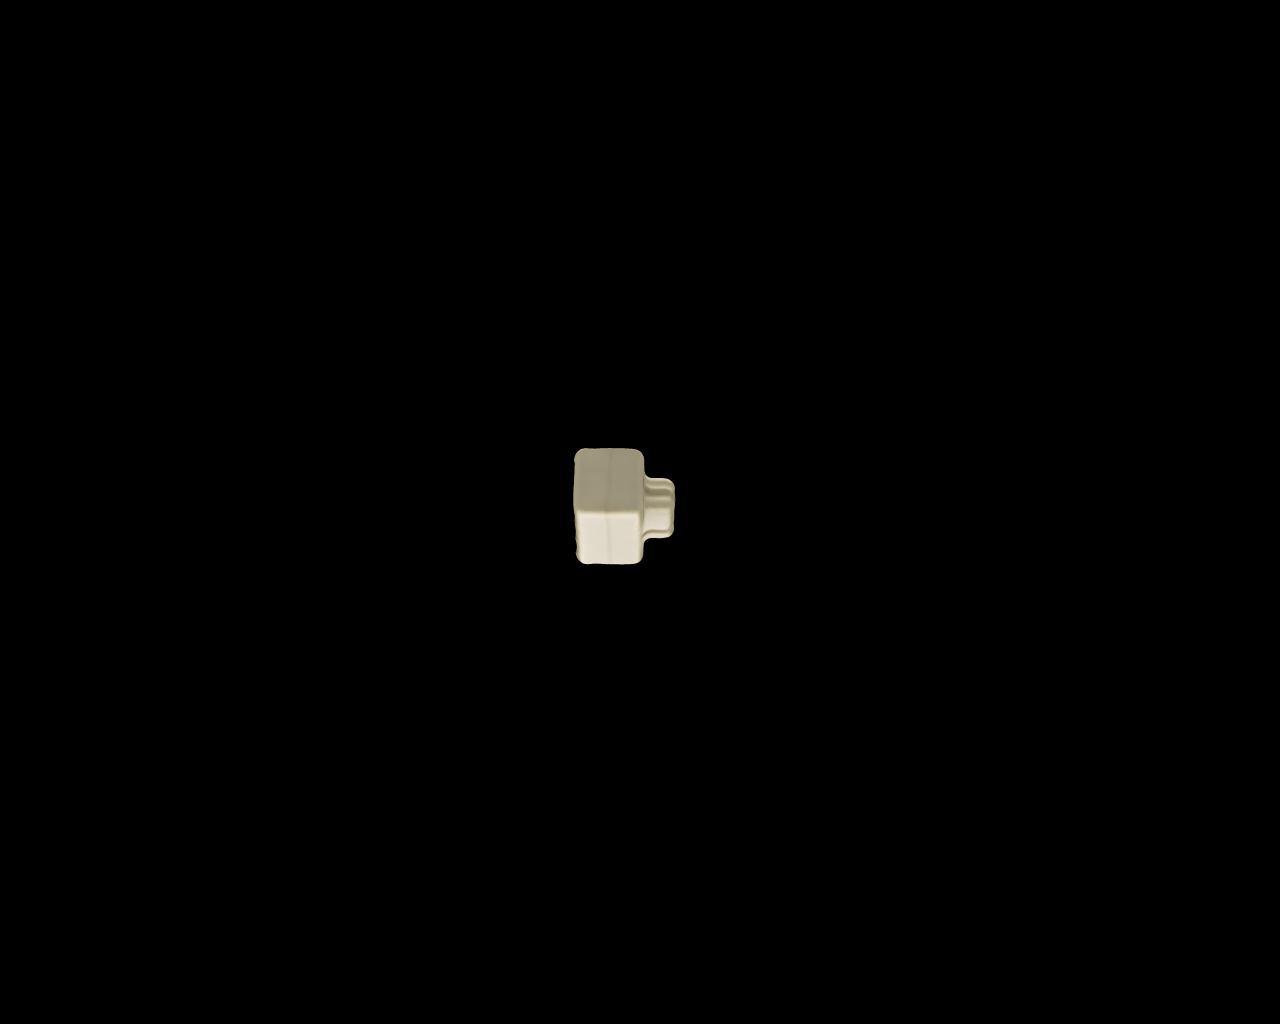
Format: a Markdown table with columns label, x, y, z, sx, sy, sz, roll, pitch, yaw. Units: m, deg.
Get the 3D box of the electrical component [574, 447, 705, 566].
| label | x | y | z | sx | sy | sz | roll | pitch | yaw |
| --- | --- | --- | --- | --- | --- | --- | --- | --- | --- |
| electrical component | 0.001 | -0.003 | 0.650 | 0.077 | 0.047 | 0.065 | 0 | -32 | 0 |
